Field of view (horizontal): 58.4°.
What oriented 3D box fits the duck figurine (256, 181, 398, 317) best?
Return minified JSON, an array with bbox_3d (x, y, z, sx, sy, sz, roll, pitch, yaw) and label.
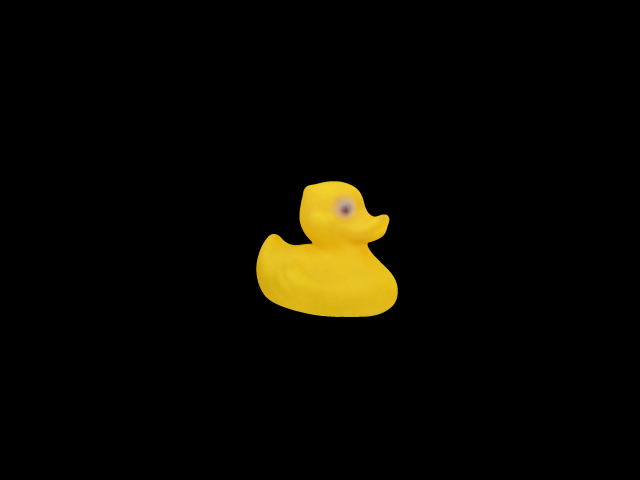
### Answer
[{"bbox_3d":[0.004,0.001,0.400,0.104,0.086,0.078,7,15,27],"label":"duck figurine"}]
